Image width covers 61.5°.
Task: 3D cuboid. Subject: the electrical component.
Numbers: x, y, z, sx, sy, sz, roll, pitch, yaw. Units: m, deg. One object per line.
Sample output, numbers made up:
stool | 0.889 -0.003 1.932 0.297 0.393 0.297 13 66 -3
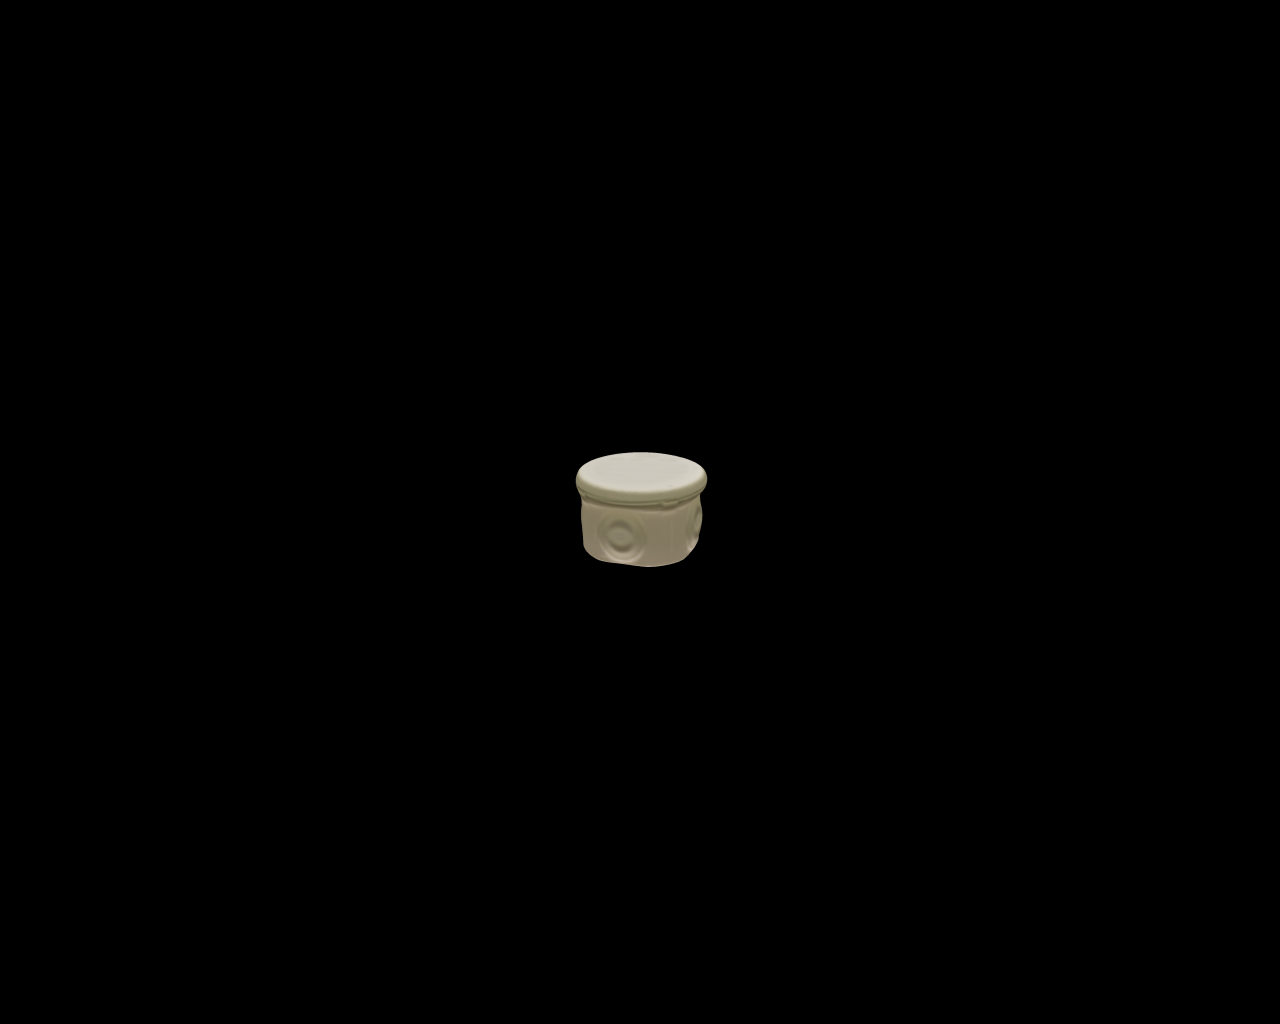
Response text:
electrical component | 0.001 -0.003 0.650 0.080 0.050 0.080 0 21 0
